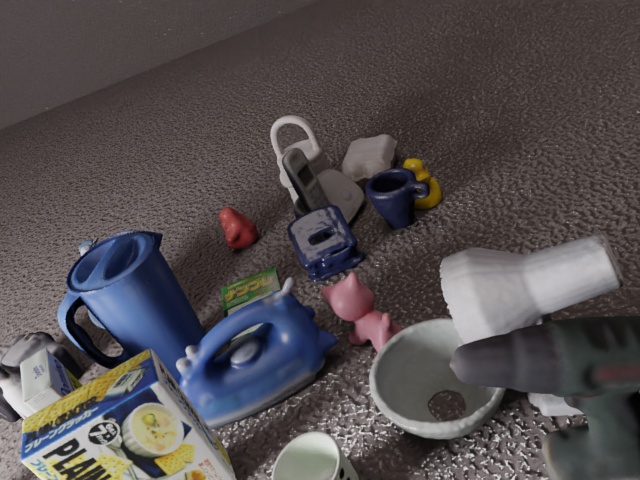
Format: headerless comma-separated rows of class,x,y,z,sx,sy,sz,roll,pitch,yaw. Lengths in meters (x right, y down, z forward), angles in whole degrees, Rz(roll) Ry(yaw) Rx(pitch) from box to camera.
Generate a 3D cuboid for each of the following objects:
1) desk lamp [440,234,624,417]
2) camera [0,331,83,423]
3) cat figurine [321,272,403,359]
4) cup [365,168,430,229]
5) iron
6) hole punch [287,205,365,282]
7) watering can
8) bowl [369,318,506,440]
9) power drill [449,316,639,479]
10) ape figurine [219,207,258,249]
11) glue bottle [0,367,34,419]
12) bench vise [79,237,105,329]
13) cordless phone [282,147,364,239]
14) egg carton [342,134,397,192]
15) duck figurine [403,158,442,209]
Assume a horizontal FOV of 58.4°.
desk lamp,0.253,0.090,0.638,0.202,0.214,0.118,-9,36,19
camera,-0.509,0.229,0.976,0.142,0.101,0.137,2,41,31
cat figurine,0.063,0.102,0.815,0.067,0.118,0.127,-37,37,-20
cup,0.148,-0.068,1.021,0.117,0.095,0.092,5,43,34
iron,-0.113,0.161,0.811,0.258,0.142,0.118,-31,35,-12
hole punch,0.009,0.004,1.004,0.108,0.091,0.101,-25,34,-4
watering can,-0.036,-0.159,1.160,0.101,0.194,0.172,-20,34,3
bowl,0.148,0.179,0.699,0.167,0.075,0.167,-15,35,11
power drill,0.255,0.155,0.552,0.229,0.209,0.075,-16,35,10
ape figurine,-0.171,-0.028,1.148,0.076,0.092,0.078,-4,38,25
glue bottle,-0.434,0.241,0.852,0.077,0.173,0.037,4,42,33
bench vise,-0.368,0.079,0.996,0.206,0.220,0.122,17,50,43
cordless phone,0.002,-0.107,1.076,0.093,0.185,0.148,4,42,33
egg carton,0.104,-0.162,1.197,0.107,0.069,0.150,-7,37,22
duck figurine,0.179,-0.115,1.076,0.077,0.086,0.104,-29,35,-9
